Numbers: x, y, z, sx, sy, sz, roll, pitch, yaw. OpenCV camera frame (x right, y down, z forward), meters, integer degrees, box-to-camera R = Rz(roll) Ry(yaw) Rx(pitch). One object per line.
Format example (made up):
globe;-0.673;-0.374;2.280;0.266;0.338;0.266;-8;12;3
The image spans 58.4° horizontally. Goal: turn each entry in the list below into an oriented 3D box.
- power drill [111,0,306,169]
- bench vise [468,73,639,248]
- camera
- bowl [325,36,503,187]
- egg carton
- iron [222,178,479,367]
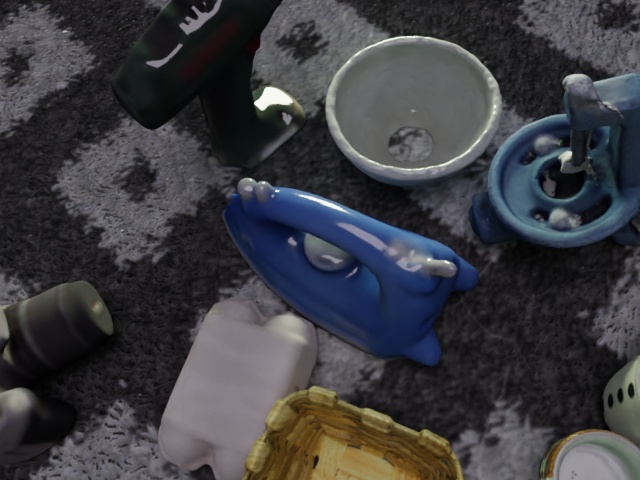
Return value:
power drill;-0.076;-0.169;0.543;0.230;0.208;0.075;-44;68;-12
bench vise;0.233;-0.071;0.458;0.207;0.220;0.121;-21;65;-3
camera;-0.258;0.102;0.504;0.137;0.101;0.143;-27;66;-5
bowl;0.091;-0.116;0.574;0.167;0.075;0.167;-2;66;6
egg carton;-0.067;0.127;0.488;0.107;0.069;0.150;15;69;13
iron;0.005;0.002;0.496;0.257;0.141;0.119;25;71;16
